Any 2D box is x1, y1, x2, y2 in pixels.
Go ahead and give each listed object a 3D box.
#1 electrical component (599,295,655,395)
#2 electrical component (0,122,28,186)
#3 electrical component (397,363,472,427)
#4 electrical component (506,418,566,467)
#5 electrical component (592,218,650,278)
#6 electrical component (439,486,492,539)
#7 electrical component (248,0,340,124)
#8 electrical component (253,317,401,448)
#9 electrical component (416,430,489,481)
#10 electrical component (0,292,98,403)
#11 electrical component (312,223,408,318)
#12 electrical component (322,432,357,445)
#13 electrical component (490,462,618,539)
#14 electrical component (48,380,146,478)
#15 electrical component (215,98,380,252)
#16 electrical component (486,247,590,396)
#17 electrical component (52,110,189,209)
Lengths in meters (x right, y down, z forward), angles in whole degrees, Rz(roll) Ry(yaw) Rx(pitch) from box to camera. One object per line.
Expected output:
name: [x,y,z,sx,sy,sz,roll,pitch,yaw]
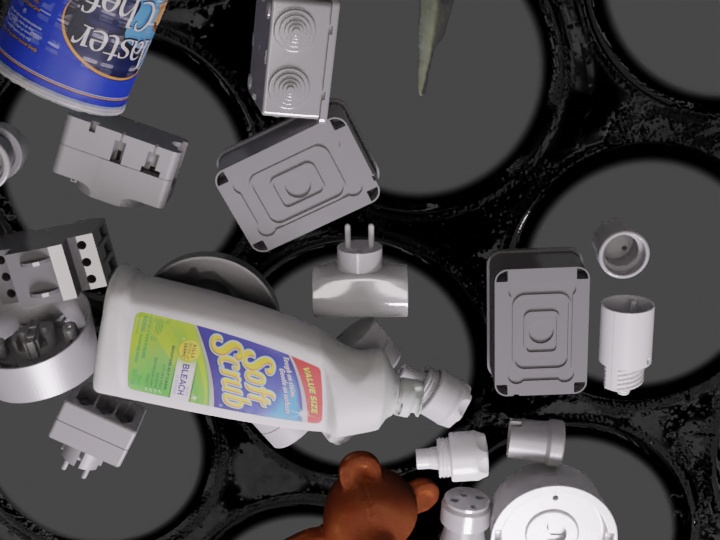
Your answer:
electrical component: [0.221,0.066,0.895,0.043,0.043,0.081,-2,110,1]
electrical component: [-0.287,-0.089,0.838,0.045,0.055,0.045,0,110,0]
electrical component: [0.060,0.102,0.910,0.062,0.043,0.043,31,107,-9]
electrical component: [0.151,0.147,0.928,0.046,0.040,0.040,6,110,4]
electrical component: [0.207,-0.019,0.864,0.040,0.046,0.040,0,110,0]
electrical component: [0.093,0.226,0.953,0.045,0.045,0.055,3,109,-1]
electrical component: [-0.051,-0.161,0.789,0.048,0.099,0.099,2,110,-14]
electrical component: [-0.042,0.082,0.898,0.138,0.052,0.073,-37,105,12]
electrical component: [0.080,0.162,0.931,0.062,0.043,0.043,-4,110,3]
electrical component: [-0.262,0.060,0.871,0.099,0.099,0.064,-9,116,4]
electrical component: [0.000,0.000,0.873,0.077,0.044,0.079,-1,110,0]
electrical component: [-0.005,0.121,0.922,0.061,0.035,0.035,-36,105,9]
electrical component: [0.165,0.220,0.942,0.108,0.060,0.108,0,110,1]
electrical component: [-0.233,0.145,0.925,0.066,0.047,0.076,26,108,-9]
electrical component: [-0.048,-0.075,0.836,0.113,0.057,0.078,-24,114,9]
electrical component: [0.144,0.040,0.880,0.078,0.057,0.113,-2,110,1]
electrical component: [-0.188,-0.086,0.841,0.089,0.050,0.055,19,108,-6]
